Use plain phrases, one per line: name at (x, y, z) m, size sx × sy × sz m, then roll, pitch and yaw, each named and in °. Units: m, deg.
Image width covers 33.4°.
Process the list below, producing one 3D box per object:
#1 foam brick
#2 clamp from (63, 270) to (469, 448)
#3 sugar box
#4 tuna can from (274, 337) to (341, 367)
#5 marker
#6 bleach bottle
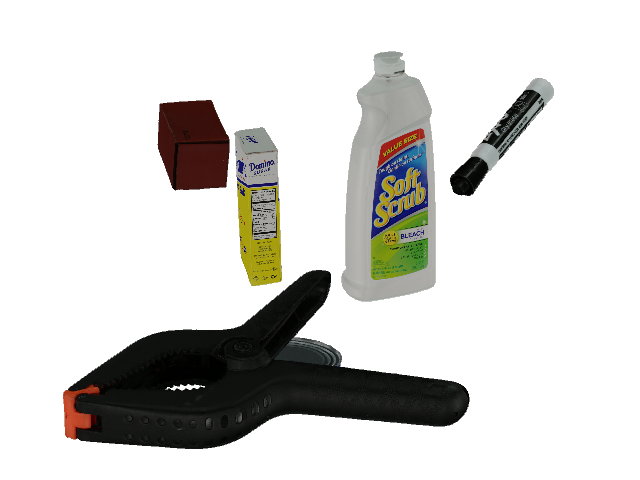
foam brick at (-0.119, -0.090, 0.997) m, size 0.053 × 0.051 × 0.078 m, roll -5°, pitch 37°, yaw -17°
clamp at (-0.044, 0.070, 0.607) m, size 0.209 × 0.036 × 0.165 m, roll -7°, pitch 26°, yaw -21°
sugar box at (-0.078, -0.042, 1.325) m, size 0.048 × 0.176 × 0.093 m, roll -9°, pitch 24°, yaw -11°
tuna can at (-0.026, 0.108, 0.870) m, size 0.086 × 0.034 × 0.086 m, roll 4°, pitch 14°, yaw -1°
marker at (0.126, -0.072, 0.742) m, size 0.020 × 0.020 × 0.121 m, roll 0°, pitch 40°, yaw 49°
bleach bottle at (0.067, -0.067, 1.103) m, size 0.102 × 0.251 × 0.068 m, roll -10°, pitch 22°, yaw -16°
